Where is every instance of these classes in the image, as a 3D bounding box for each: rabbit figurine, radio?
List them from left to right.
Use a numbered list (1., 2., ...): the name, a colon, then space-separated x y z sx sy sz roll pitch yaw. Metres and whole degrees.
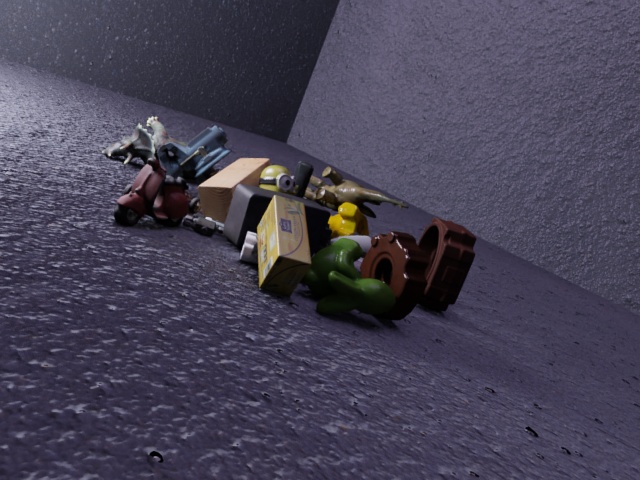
1. radio: -0.096 -0.036 1.210 0.229 0.131 0.073 11 17 -40
2. rabbit figurine: 0.049 -0.047 1.551 0.173 0.121 0.162 7 2 27
3. rabbit figurine: 0.059 0.080 1.015 0.170 0.121 0.159 27 20 32

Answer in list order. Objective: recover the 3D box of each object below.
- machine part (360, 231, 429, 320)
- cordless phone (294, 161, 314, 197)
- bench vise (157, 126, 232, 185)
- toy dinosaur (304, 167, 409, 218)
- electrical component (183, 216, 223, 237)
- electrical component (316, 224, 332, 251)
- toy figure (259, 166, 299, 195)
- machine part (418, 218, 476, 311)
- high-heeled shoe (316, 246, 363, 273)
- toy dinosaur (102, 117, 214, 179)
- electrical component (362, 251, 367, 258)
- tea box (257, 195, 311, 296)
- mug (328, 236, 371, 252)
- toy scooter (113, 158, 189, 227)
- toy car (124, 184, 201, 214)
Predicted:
1. machine part: 0.143 0.070 1.082 0.056 0.179 0.180 11 16 -28
2. cordless phone: -0.105 -0.150 1.541 0.147 0.184 0.089 22 17 0
3. bench vise: -0.301 -0.168 1.392 0.240 0.223 0.129 52 -12 -14
4. toy dinosaur: 0.078 -0.132 1.612 0.198 0.105 0.472 25 -4 -27
5. electrical component: -0.250 -0.028 1.167 0.094 0.021 0.063 20 13 -13
6. electrical component: -0.003 -0.004 1.360 0.048 0.074 0.119 19 9 -10
7. toy figure: -0.118 -0.089 1.281 0.089 0.180 0.082 21 10 7
8. machine part: 0.290 0.055 1.315 0.087 0.200 0.201 18 13 -5
9. high-heeled shoe: 0.104 0.087 1.247 0.248 0.086 0.145 35 -25 -26
10. toy dinosaur: -0.409 -0.237 1.572 0.404 0.131 0.192 20 25 -30
11. electrical component: 0.101 0.054 1.302 0.102 0.078 0.045 12 -9 -18
12. tea box: -0.071 0.008 1.017 0.068 0.098 0.170 17 41 -21
13. mug: 0.069 0.021 1.368 0.107 0.080 0.110 4 23 -28
14. toy scooter: -0.321 -0.094 1.069 0.075 0.135 0.184 26 12 22
15. toy car: -0.350 -0.097 1.221 0.089 0.053 0.202 24 14 23
